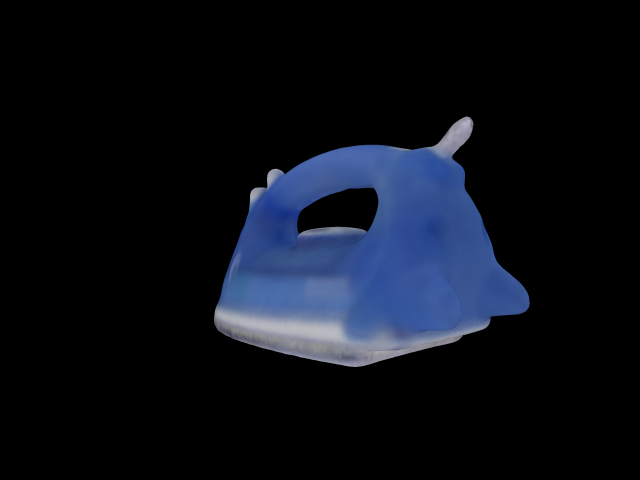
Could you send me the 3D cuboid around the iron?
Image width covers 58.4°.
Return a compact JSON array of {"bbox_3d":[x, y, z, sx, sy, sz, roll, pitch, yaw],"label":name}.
[{"bbox_3d":[0.004,0.001,0.400,0.257,0.141,0.119,0,0,44],"label":"iron"}]
